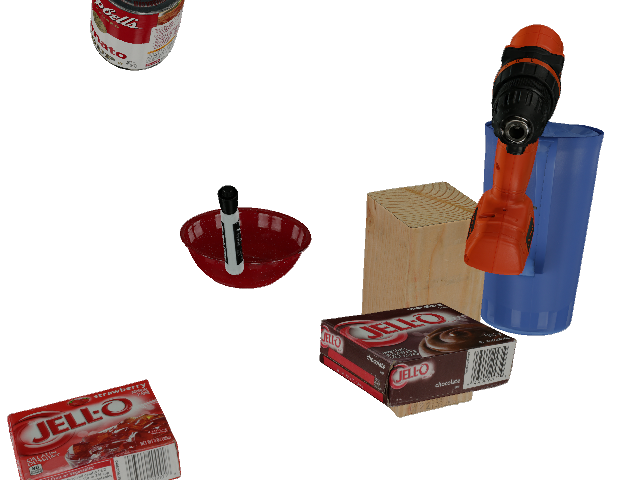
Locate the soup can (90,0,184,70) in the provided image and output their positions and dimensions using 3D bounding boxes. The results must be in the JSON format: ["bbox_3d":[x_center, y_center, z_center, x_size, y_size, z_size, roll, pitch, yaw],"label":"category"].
[{"bbox_3d":[-0.137,-0.178,0.797,0.068,0.068,0.102,0,-15,-14],"label":"soup can"}]

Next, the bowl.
[{"bbox_3d":[-0.094,0.015,1.320,0.162,0.055,0.162,3,25,-2],"label":"bowl"}]

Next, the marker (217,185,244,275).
[{"bbox_3d":[-0.085,-0.010,1.019,0.020,0.020,0.121,0,-38,-1],"label":"marker"}]

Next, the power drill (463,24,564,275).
[{"bbox_3d":[0.161,-0.067,0.886,0.057,0.188,0.184,13,33,11],"label":"power drill"}]

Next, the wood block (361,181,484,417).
[{"bbox_3d":[0.100,0.057,1.053,0.090,0.206,0.091,-9,27,-22],"label":"wood block"}]

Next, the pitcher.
[{"bbox_3d":[0.246,-0.016,1.231,0.149,0.243,0.145,-6,16,-31],"label":"pitcher"}]

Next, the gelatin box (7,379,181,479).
[{"bbox_3d":[-0.135,0.120,0.631,0.089,0.030,0.073,-12,26,-18],"label":"gelatin box"}]

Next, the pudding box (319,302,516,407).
[{"bbox_3d":[0.069,0.080,0.768,0.113,0.039,0.090,-4,17,-32],"label":"pudding box"}]
